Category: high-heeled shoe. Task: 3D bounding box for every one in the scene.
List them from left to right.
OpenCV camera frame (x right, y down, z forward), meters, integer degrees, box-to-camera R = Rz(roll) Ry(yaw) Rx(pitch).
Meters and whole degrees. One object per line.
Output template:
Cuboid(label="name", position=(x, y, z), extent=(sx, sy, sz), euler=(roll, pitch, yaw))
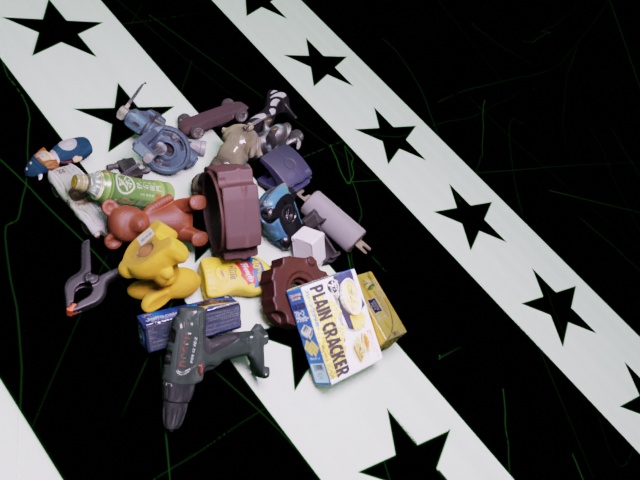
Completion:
Cuboid(label="high-heeled shoe", position=(-0.177, -0.366, 1.538), extent=(0.249, 0.086, 0.145), euler=(-26, 61, -37))

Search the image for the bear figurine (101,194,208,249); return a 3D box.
Cuboid(label="bear figurine", position=(-0.358, -0.040, 1.160), extent=(0.196, 0.132, 0.120), euler=(-6, 98, -49))

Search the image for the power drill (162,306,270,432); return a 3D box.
Cuboid(label="power drill", position=(-0.205, 0.244, 1.053), extent=(0.207, 0.086, 0.232), euler=(2, 84, -27))

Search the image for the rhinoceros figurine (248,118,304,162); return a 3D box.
Cuboid(label="rhinoceros figurine", position=(-0.132, -0.265, 1.463), extent=(0.190, 0.111, 0.073), euler=(-24, 40, -23))

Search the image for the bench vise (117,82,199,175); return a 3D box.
Cuboid(label="bench vise", position=(-0.397, -0.237, 1.277), extent=(0.223, 0.129, 0.241), euler=(47, 15, -18))

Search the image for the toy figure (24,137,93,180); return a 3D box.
Cuboid(label="toy figure", position=(-0.598, -0.190, 1.222), extent=(0.064, 0.057, 0.154), euler=(16, 38, 39))

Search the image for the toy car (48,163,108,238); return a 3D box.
Cuboid(label="toy car", position=(-0.518, -0.085, 1.180), extent=(0.202, 0.056, 0.073), euler=(46, 50, 12))

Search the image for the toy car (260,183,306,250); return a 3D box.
Cuboid(label="toy car", position=(-0.109, -0.058, 1.316), extent=(0.103, 0.161, 0.109), euler=(9, 45, 38))

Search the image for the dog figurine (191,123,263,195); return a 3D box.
Cuboid(label="dog figurine", position=(-0.234, -0.190, 1.322), extent=(0.121, 0.172, 0.190), euler=(24, 41, 7))

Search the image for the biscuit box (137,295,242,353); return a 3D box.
Cuboid(label="biscuit box", position=(-0.265, 0.167, 1.097), extent=(0.203, 0.062, 0.059), euler=(-11, 17, -31))

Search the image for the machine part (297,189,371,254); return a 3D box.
Cuboid(label="machine part", position=(0.034, -0.047, 1.397), extent=(0.243, 0.079, 0.079), euler=(42, 50, 7))

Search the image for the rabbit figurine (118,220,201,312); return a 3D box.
Cuboid(label="rabbit figurine", position=(-0.317, 0.073, 1.106), extent=(0.122, 0.173, 0.162), euler=(31, 76, 38))

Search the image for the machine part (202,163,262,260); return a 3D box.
Cuboid(label="machine part", position=(-0.203, -0.066, 1.198), extent=(0.087, 0.201, 0.201), euler=(-10, 16, -23))

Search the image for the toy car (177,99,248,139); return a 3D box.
Cuboid(label="toy car", position=(-0.287, -0.325, 1.451), extent=(0.202, 0.053, 0.089), euler=(-28, 47, -29))

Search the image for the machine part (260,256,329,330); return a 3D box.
Cuboid(label="machine part", position=(-0.052, 0.118, 1.212), extent=(0.179, 0.056, 0.179), euler=(13, 68, -34))

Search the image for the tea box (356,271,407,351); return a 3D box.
Cuboid(label="tea box", position=(0.117, 0.172, 1.262), extent=(0.068, 0.098, 0.170), euler=(-15, 62, -34))

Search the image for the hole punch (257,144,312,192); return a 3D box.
Cuboid(label="hole punch", position=(-0.092, -0.182, 1.409), extent=(0.116, 0.092, 0.142), euler=(30, 42, 23))

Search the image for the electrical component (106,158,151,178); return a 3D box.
Cuboid(label="electrical component", position=(-0.460, -0.170, 1.293), extent=(0.094, 0.021, 0.063), euler=(-21, 67, -35))

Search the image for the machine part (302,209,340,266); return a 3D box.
Cuboid(label="machine part", position=(-0.003, -0.004, 1.357), extent=(0.139, 0.084, 0.039), euler=(59, 21, 7))
